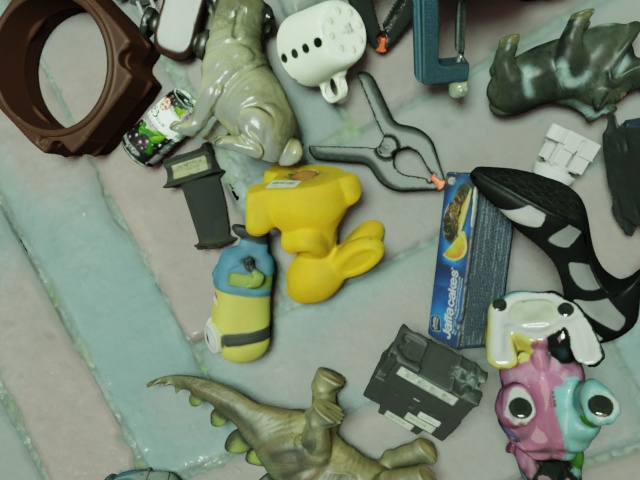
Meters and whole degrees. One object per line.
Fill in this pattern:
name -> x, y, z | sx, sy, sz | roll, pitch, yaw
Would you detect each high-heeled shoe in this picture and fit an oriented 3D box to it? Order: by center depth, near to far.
high-heeled shoe -> 0.248, 0.022, 0.594 | 0.249, 0.086, 0.145 | 28, 127, 1

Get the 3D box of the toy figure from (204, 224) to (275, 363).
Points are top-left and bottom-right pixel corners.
toy figure -> -0.098, 0.072, 0.697 | 0.089, 0.082, 0.180 | 15, 97, 13

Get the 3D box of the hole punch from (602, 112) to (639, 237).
hole punch -> 0.365, -0.075, 0.550 | 0.092, 0.116, 0.142 | -24, 107, -11

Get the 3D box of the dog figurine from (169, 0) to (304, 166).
dog figurine -> -0.074, -0.196, 0.639 | 0.172, 0.121, 0.190 | 20, 98, 6

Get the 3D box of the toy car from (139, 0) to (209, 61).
toy car -> -0.160, -0.327, 0.676 | 0.089, 0.053, 0.202 | 17, 100, -6

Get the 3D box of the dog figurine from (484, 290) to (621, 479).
dog figurine -> 0.246, 0.180, 0.598 | 0.109, 0.219, 0.191 | -9, 52, 12

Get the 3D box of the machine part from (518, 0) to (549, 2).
machine part -> 0.230, -0.348, 0.577 | 0.180, 0.056, 0.179 | 2, 99, 14

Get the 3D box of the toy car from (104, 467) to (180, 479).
toy car -> -0.233, 0.388, 0.760 | 0.103, 0.109, 0.161 | -36, 97, -3

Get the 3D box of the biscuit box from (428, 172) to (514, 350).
biscuit box -> 0.176, 0.023, 0.623 | 0.063, 0.059, 0.202 | 1, 99, -24

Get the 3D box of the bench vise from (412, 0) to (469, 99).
bench vise -> 0.114, -0.253, 0.527 | 0.224, 0.129, 0.240 | -9, 127, 1

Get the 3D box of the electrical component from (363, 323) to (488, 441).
electrical component -> 0.119, 0.176, 0.643 | 0.115, 0.058, 0.134 | 31, 139, 9

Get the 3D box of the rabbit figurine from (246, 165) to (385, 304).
rabbit figurine -> -0.001, -0.002, 0.663 | 0.162, 0.122, 0.173 | -1, 111, 4

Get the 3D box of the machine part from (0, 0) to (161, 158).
machine part -> -0.333, -0.227, 0.715 | 0.201, 0.087, 0.201 | 46, 104, 3

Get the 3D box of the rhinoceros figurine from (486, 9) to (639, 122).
rhinoceros figurine -> 0.277, -0.182, 0.577 | 0.190, 0.073, 0.112 | -7, 94, 15

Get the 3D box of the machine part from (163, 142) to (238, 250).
machine part -> -0.159, -0.054, 0.719 | 0.084, 0.039, 0.138 | -19, 90, 7

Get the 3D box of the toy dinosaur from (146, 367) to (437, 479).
toy dinosaur -> -0.018, 0.275, 0.692 | 0.472, 0.105, 0.198 | 33, 107, 13
